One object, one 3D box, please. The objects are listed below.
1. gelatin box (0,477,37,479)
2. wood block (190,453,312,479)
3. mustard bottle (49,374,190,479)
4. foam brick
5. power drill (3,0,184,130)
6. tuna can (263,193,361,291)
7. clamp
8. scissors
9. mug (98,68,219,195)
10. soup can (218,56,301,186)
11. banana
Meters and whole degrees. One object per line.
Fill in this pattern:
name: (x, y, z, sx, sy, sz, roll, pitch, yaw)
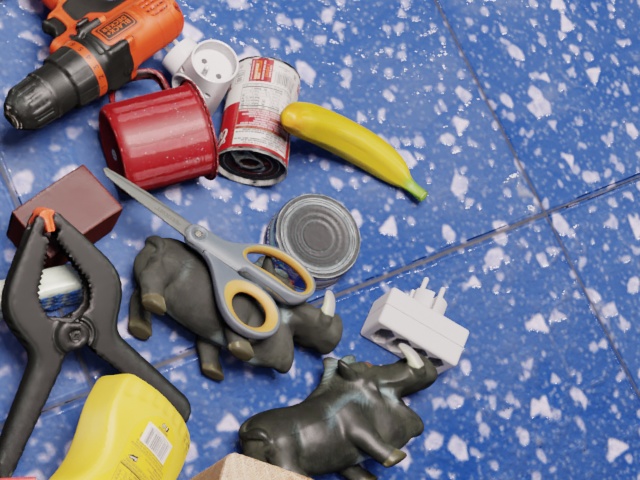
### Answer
gelatin box: (-0.249, 0.194, 0.782, 0.073, 0.089, 0.030, 2, 72, -20)
wood block: (-0.066, 0.226, 0.773, 0.090, 0.206, 0.090, 22, 63, -12)
mustard bottle: (-0.161, 0.198, 0.773, 0.096, 0.058, 0.191, 59, 36, -35)
foam brick: (-0.216, -0.016, 0.898, 0.078, 0.051, 0.053, -38, 85, -28)
power drill: (-0.240, -0.190, 0.923, 0.188, 0.057, 0.184, 39, 59, 17)
tuna can: (-0.006, 0.001, 0.982, 0.086, 0.034, 0.086, 7, 67, -18)
clamp: (-0.204, 0.081, 0.837, 0.164, 0.036, 0.210, -23, 105, -25)
scissors: (-0.100, 0.016, 0.876, 0.201, 0.016, 0.096, 23, 54, -8)
mug: (-0.147, -0.098, 0.935, 0.081, 0.093, 0.117, -17, 77, -20)
soup can: (-0.056, -0.110, 0.986, 0.068, 0.069, 0.102, 15, 65, -15)
banana: (0.025, -0.093, 0.995, 0.197, 0.070, 0.037, 23, 99, -41)
